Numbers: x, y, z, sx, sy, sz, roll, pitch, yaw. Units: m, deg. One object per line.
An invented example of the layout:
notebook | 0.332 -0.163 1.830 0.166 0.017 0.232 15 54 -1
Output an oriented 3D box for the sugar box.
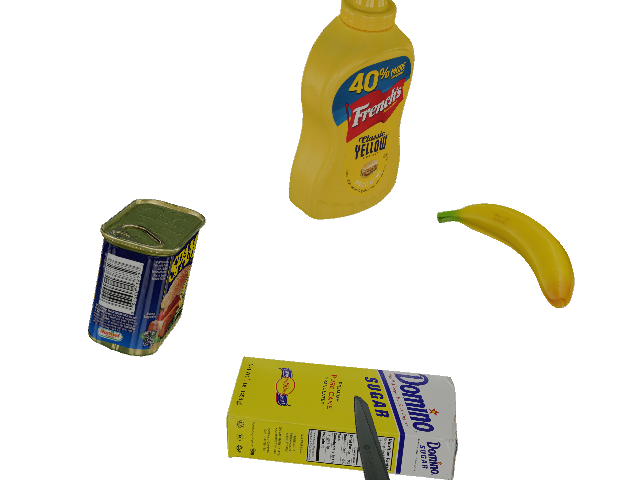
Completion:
sugar box | 0.019 0.138 0.846 0.176 0.048 0.093 3 25 3

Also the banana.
banana | 0.200 0.007 1.069 0.069 0.037 0.198 -34 38 -13

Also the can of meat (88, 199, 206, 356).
can of meat | -0.127 0.026 0.772 0.057 0.084 0.102 15 18 4

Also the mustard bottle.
mustard bottle | 0.028 -0.112 0.819 0.096 0.192 0.058 -21 45 -33

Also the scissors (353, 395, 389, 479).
scissors | 0.055 0.158 0.602 0.096 0.016 0.201 8 31 5
